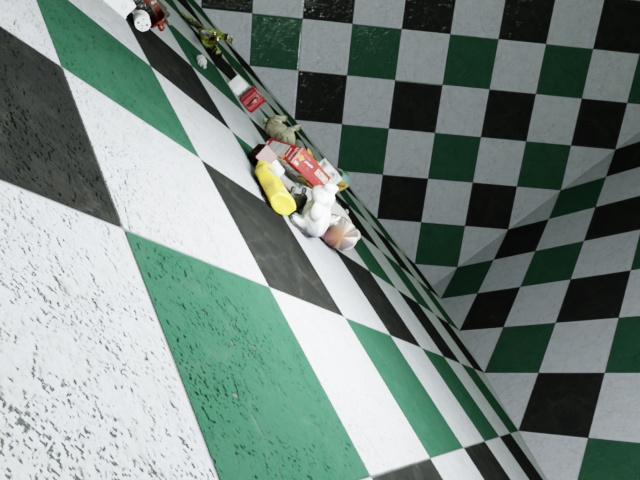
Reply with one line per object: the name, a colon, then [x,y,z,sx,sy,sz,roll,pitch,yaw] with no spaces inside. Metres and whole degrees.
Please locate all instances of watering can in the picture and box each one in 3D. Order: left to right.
watering can: [0.005,-0.084,1.672,0.344,0.103,0.228,33,15,-22]

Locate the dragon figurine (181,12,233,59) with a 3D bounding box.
dragon figurine: [-0.551,-0.969,2.387,0.243,0.121,0.411,35,8,5]

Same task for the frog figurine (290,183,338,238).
frog figurine: [0.001,-0.086,1.471,0.123,0.158,0.137,54,10,10]
